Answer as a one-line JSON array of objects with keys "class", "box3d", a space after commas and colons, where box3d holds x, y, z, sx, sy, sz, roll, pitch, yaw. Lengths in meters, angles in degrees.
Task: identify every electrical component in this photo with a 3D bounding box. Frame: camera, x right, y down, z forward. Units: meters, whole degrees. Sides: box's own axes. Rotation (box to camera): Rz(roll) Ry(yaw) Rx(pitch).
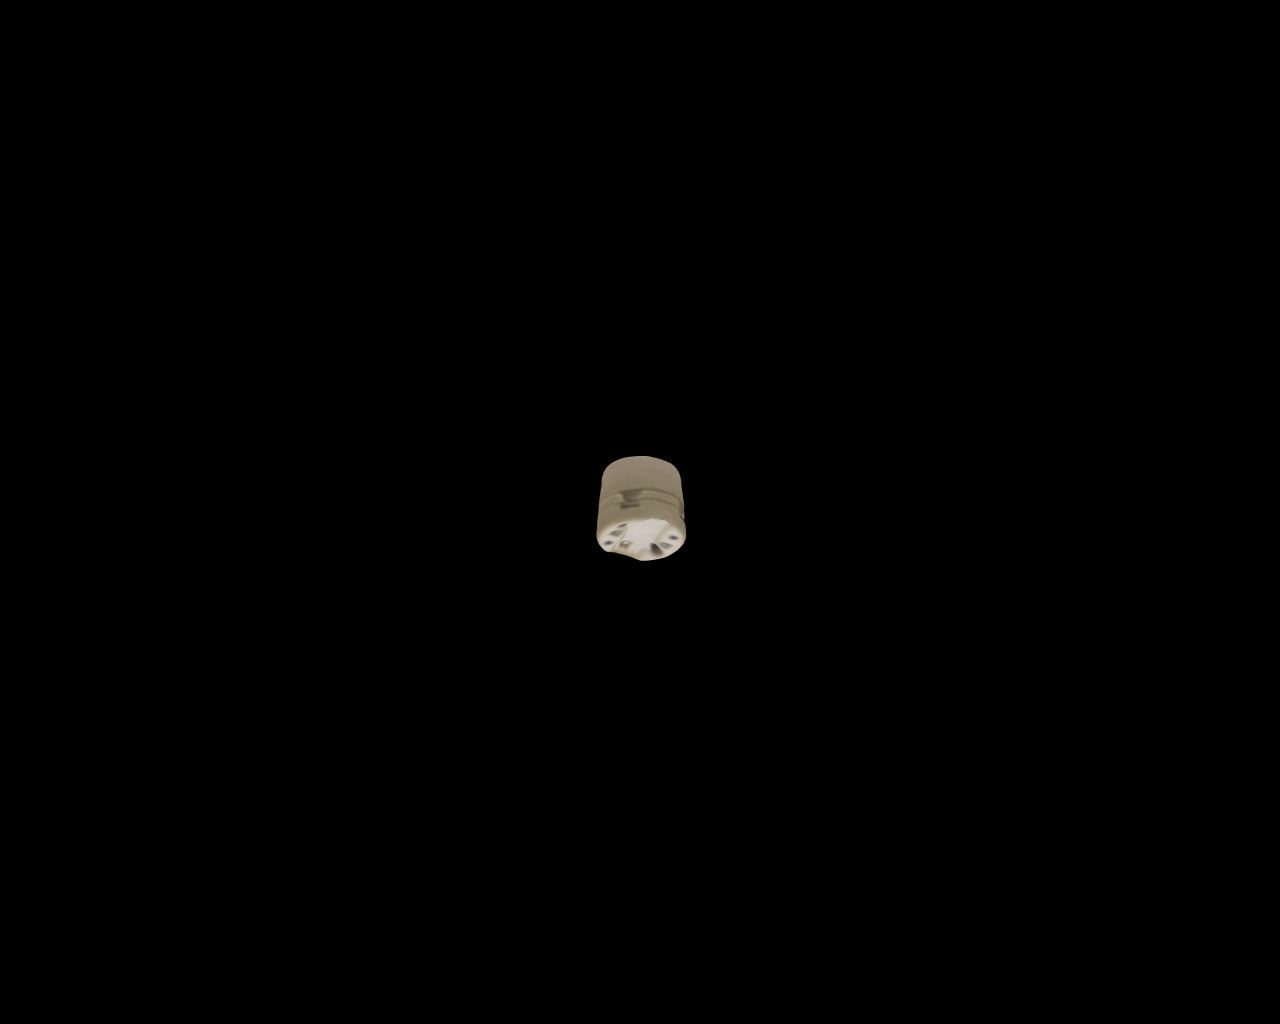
[{"class": "electrical component", "box3d": [0.001, -0.003, 0.650, 0.055, 0.047, 0.055, 0, -30, 0]}]
